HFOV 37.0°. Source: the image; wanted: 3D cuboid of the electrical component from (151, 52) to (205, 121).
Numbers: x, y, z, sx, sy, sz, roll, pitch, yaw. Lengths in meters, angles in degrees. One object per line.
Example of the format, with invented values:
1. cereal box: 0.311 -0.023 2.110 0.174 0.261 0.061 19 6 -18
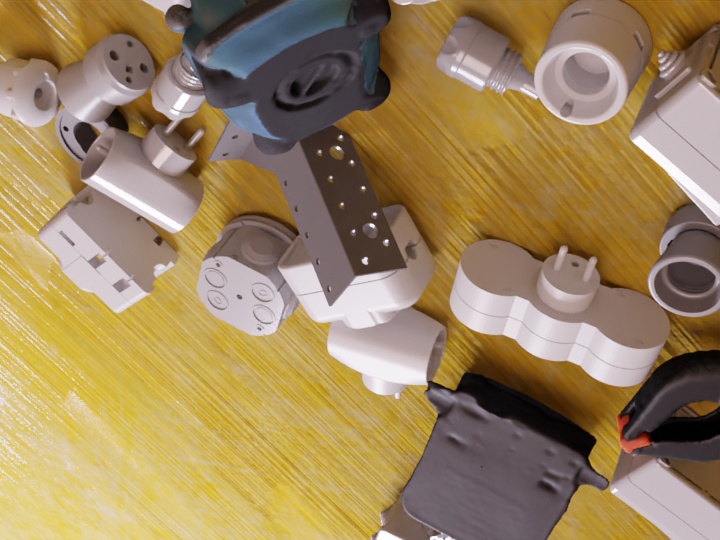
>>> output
1. electrical component: -0.112 -0.127 0.706 0.035 0.035 0.061 40 134 -7

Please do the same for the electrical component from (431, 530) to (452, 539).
1. electrical component: 0.091 0.203 0.862 0.042 0.063 0.081 -24 113 40

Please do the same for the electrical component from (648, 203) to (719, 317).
1. electrical component: 0.194 -0.007 0.621 0.045 0.055 0.045 16 134 17

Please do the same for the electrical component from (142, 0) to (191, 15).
1. electrical component: -0.127 -0.203 0.626 0.096 0.061 0.061 29 137 4

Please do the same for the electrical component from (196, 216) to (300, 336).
1. electrical component: -0.077 0.004 0.790 0.080 0.051 0.080 16 134 17

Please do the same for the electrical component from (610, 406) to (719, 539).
1. electrical component: 0.226 0.147 0.735 0.096 0.061 0.061 37 136 -4

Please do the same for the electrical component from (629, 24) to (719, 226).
1. electrical component: 0.185 -0.076 0.560 0.096 0.061 0.061 39 136 -7

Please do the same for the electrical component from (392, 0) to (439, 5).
1. electrical component: 0.033 -0.162 0.571 0.048 0.062 0.048 16 134 17

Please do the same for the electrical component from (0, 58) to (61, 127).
1. electrical component: -0.250 -0.131 0.775 0.062 0.048 0.048 17 135 26

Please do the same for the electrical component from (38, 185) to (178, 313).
1. electrical component: -0.199 -0.017 0.841 0.089 0.050 0.056 47 134 -15

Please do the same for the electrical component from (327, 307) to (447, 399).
1. electrical component: 0.020 0.065 0.793 0.077 0.044 0.079 16 134 17

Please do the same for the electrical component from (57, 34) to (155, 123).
1. electrical component: -0.172 -0.130 0.730 0.055 0.045 0.045 -21 115 40

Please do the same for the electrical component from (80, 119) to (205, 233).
1. electrical component: -0.142 -0.075 0.757 0.077 0.043 0.079 32 111 -32

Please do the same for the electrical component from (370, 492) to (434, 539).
1. electrical component: 0.057 0.246 0.929 0.100 0.048 0.099 25 136 8

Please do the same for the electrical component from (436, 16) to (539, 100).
1. electrical component: 0.076 -0.116 0.608 0.061 0.035 0.035 29 137 1

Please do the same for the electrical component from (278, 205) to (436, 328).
1. electrical component: 0.000 0.000 0.740 0.095 0.053 0.059 -12 121 37

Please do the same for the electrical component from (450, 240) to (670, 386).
1. electrical component: 0.129 0.015 0.680 0.138 0.052 0.073 22 135 11

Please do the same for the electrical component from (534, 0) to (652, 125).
1. electrical component: 0.124 -0.111 0.576 0.055 0.047 0.055 16 134 17
